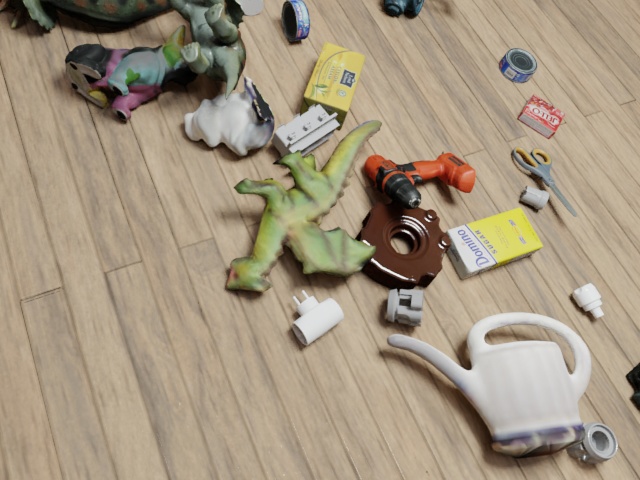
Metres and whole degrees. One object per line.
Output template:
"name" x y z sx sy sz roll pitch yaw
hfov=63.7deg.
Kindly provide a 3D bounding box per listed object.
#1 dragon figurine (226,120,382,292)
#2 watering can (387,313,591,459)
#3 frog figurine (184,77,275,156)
"dragon figurine" 0.003 -0.046 0.912 0.413 0.244 0.120 -30 -11 -15
"watering can" 0.289 0.234 0.836 0.348 0.229 0.102 -3 -25 -9
"frog figurine" -0.172 -0.220 0.987 0.158 0.139 0.122 -28 -14 14
